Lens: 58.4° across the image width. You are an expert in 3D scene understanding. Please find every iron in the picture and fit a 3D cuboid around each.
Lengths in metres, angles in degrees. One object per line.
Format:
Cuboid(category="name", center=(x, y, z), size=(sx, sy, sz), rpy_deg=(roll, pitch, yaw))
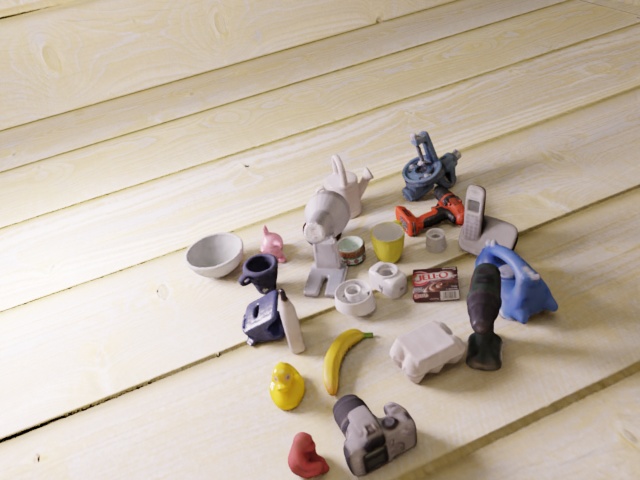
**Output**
Cuboid(category="iron", center=(0.434, 0.072, 1.332), size=(0.119, 0.142, 0.257), rpy_deg=(-20, 37, -12))

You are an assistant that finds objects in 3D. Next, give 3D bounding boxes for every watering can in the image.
Cuboid(category="watering can", center=(0.071, -0.169, 1.705), size=(0.173, 0.194, 0.100), rpy_deg=(-29, 40, -22))

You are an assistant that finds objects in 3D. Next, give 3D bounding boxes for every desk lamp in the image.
Cuboid(category="desk lamp", center=(0.014, 0.005, 1.471), size=(0.117, 0.214, 0.203), rpy_deg=(-1, 38, 14))

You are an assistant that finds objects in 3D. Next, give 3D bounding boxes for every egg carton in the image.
Cuboid(category="egg carton", center=(0.229, 0.237, 1.227), size=(0.150, 0.069, 0.107), rpy_deg=(-24, 38, -16))

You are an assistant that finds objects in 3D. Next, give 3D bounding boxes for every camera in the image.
Cuboid(category="camera", center=(0.092, 0.347, 1.089), size=(0.143, 0.101, 0.136), rpy_deg=(-23, 38, -15))

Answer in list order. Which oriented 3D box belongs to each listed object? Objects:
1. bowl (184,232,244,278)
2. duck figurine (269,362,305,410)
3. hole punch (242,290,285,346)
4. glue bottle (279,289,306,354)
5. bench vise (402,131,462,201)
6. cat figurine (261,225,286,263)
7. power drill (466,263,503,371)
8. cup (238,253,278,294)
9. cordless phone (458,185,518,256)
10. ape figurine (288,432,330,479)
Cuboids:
Cuboid(category="bowl", center=(-0.288, 0.054, 1.602), size=(0.167, 0.075, 0.167), rpy_deg=(-7, 37, 6))
Cuboid(category="duck figurine", center=(-0.076, 0.295, 1.216), size=(0.077, 0.086, 0.104), rpy_deg=(-9, 36, 4))
Cuboid(category="hole punch", center=(-0.138, 0.185, 1.374), size=(0.101, 0.091, 0.108), rpy_deg=(-8, 36, 5))
Cuboid(category="glue bottle", center=(-0.070, 0.176, 1.300), size=(0.037, 0.173, 0.078), rpy_deg=(-16, 37, -7))
Cuboid(category="bench vise", center=(0.325, -0.245, 1.719), size=(0.121, 0.220, 0.208), rpy_deg=(23, 48, 37))
Cuboid(category="cat figurine", center=(-0.137, 0.008, 1.589), size=(0.067, 0.118, 0.127), rpy_deg=(-17, 37, -8))
Cuboid(category="power drill", center=(0.338, 0.166, 1.176), size=(0.075, 0.209, 0.230), rpy_deg=(2, 38, 17))
Cuboid(category="cup", center=(-0.156, 0.103, 1.486), size=(0.091, 0.095, 0.118), rpy_deg=(24, 49, 38))
Cuboid(category="cordless phone", center=(0.427, -0.045, 1.454), size=(0.147, 0.185, 0.094), rpy_deg=(19, 46, 35))
Cuboid(category="ape figurine", center=(-0.027, 0.394, 1.065), size=(0.076, 0.092, 0.077), rpy_deg=(-8, 36, 4))
